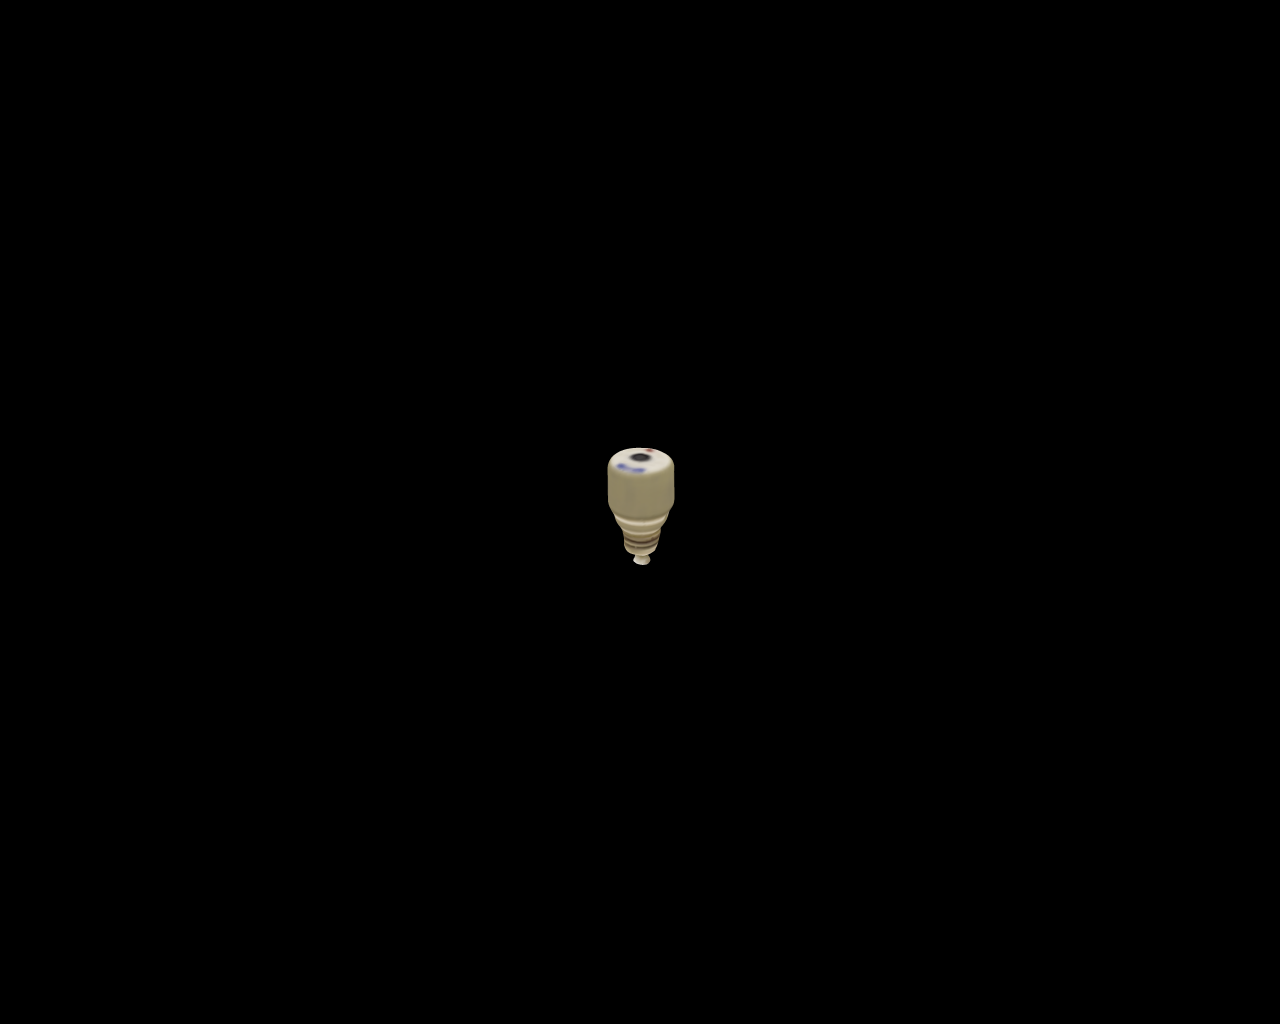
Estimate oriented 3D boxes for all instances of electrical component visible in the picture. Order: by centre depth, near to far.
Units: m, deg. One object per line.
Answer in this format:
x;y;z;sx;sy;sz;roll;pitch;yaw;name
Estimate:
0.001;-0.003;0.650;0.040;0.078;0.040;0;28;0;electrical component
